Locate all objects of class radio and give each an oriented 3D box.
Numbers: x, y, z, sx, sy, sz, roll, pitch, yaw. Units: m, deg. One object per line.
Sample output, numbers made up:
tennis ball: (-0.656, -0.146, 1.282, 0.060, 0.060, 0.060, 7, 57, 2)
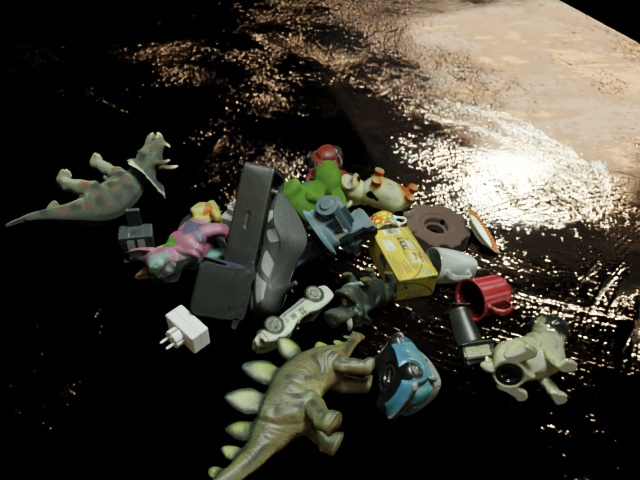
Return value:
radio: (-0.138, -0.045, 1.159, 0.073, 0.229, 0.131, 14, 3, 9)

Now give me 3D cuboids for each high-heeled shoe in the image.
high-heeled shoe: (-0.101, 0.034, 1.110, 0.086, 0.145, 0.249, 20, 51, -38)

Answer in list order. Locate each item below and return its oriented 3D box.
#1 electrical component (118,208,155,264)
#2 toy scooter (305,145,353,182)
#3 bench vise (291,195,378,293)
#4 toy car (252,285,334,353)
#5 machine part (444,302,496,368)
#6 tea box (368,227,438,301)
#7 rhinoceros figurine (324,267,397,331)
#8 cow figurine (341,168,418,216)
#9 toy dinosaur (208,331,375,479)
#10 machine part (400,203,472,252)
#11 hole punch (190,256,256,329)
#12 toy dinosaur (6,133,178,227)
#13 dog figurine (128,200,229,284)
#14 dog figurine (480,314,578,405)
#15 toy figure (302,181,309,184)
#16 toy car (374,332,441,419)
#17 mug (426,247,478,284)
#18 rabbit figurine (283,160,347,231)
electrical component: (-0.400, -0.009, 1.174, 0.075, 0.119, 0.048, -3, 41, -15)
toy scooter: (0.011, -0.197, 1.485, 0.135, 0.075, 0.184, -8, 46, -18)
bench vise: (0.003, 0.004, 1.194, 0.241, 0.223, 0.129, -35, 66, 1)
toy car: (-0.054, 0.155, 1.055, 0.056, 0.073, 0.202, 47, 51, 10)
machine part: (0.302, 0.189, 1.088, 0.084, 0.039, 0.139, -12, 52, -8)
tea box: (0.184, 0.051, 1.216, 0.098, 0.068, 0.170, -6, 43, -14)
rhinoceros figurine: (0.081, 0.121, 1.097, 0.073, 0.112, 0.190, 11, 21, 41)
cow figurine: (0.138, -0.117, 1.386, 0.195, 0.127, 0.085, 23, 41, -3)
toy dinosaur: (-0.048, 0.276, 0.900, 0.199, 0.104, 0.471, 17, 31, 24)
machine part: (0.284, -0.022, 1.327, 0.179, 0.056, 0.179, 5, 40, -4)
hole punch: (-0.198, 0.096, 1.075, 0.116, 0.142, 0.092, 14, 1, -20)
toy dinosaur: (-0.511, -0.105, 1.284, 0.192, 0.131, 0.405, 22, 49, 19)
dog figurine: (-0.307, 0.011, 1.175, 0.219, 0.108, 0.192, -16, 46, -21)
dog figurine: (0.402, 0.209, 1.050, 0.172, 0.121, 0.190, 17, 27, 5)
toy figure: (-0.048, -0.132, 1.407, 0.154, 0.064, 0.058, 4, 53, -4)
toy car: (0.161, 0.248, 0.967, 0.103, 0.109, 0.162, 23, 25, -17)
mug: (0.303, 0.061, 1.204, 0.107, 0.080, 0.110, 2, 15, -20)
rabbit figurine: (-0.003, -0.118, 1.324, 0.159, 0.121, 0.170, 44, 77, -2)
